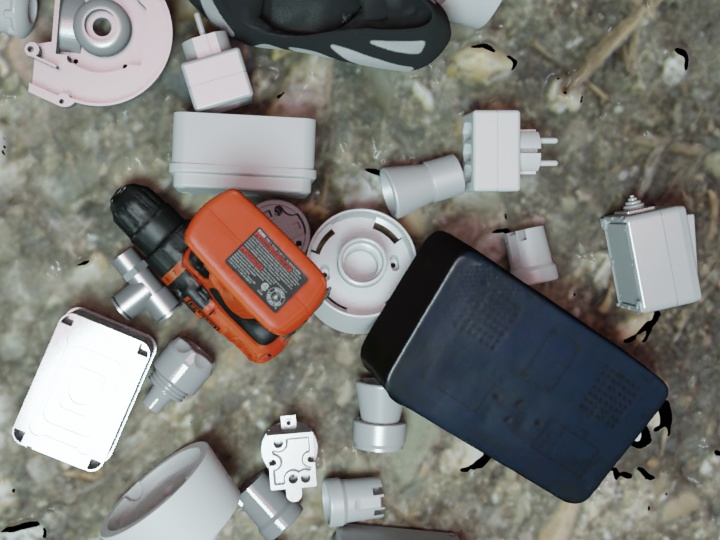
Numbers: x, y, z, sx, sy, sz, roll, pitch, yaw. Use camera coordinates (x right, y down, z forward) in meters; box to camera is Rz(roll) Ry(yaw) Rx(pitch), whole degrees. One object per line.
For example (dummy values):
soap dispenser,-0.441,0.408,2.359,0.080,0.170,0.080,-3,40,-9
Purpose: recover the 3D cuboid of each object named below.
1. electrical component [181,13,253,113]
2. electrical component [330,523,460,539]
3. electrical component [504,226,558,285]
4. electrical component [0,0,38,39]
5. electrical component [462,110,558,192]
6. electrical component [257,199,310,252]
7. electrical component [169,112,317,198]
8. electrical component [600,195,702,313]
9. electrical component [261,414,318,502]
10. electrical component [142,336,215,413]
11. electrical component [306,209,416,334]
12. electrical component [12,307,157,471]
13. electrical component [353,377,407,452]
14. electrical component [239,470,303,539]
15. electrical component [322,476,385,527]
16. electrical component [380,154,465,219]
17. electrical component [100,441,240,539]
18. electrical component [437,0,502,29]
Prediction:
electrical component,-0.118,-0.166,0.854,0.047,0.066,0.076,-17,95,-5
electrical component,0.032,0.252,0.888,0.113,0.078,0.057,7,95,-7
electrical component,0.143,-0.011,0.904,0.040,0.040,0.046,-12,89,-5
electrical component,-0.288,-0.209,0.845,0.062,0.048,0.048,7,92,0
electrical component,0.127,-0.098,0.893,0.077,0.047,0.065,-1,93,-6
electrical component,-0.072,-0.026,0.871,0.055,0.047,0.055,2,82,-13
electrical component,-0.092,-0.090,0.855,0.113,0.078,0.057,2,90,-6
electrical component,0.246,-0.017,0.903,0.061,0.062,0.096,-12,94,-5
electrical component,-0.057,0.150,0.883,0.048,0.055,0.066,-4,94,-6
electrical component,-0.151,0.088,0.876,0.043,0.043,0.062,40,89,-7
electrical component,0.000,0.000,0.889,0.099,0.064,0.099,1,79,-4
electrical component,-0.220,0.094,0.863,0.078,0.057,0.113,23,90,-7
electrical component,0.017,0.120,0.895,0.045,0.045,0.055,2,93,-6
electrical component,-0.077,0.195,0.893,0.040,0.040,0.046,-42,91,-2
electrical component,-0.006,0.192,0.900,0.046,0.040,0.040,-4,94,-12
electrical component,0.054,-0.072,0.891,0.065,0.044,0.044,-17,95,-10
electrical component,-0.145,0.195,0.853,0.108,0.108,0.060,-38,102,-3
electrical component,0.087,-0.244,0.858,0.064,0.099,0.099,20,91,-13
